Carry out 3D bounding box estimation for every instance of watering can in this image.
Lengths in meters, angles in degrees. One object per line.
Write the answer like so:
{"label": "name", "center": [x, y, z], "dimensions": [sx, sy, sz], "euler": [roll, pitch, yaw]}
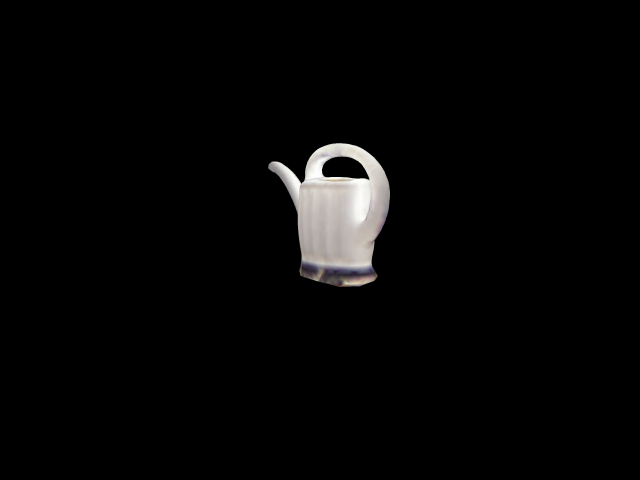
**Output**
{"label": "watering can", "center": [0.003, -0.043, 0.850], "dimensions": [0.104, 0.223, 0.348], "euler": [-2, 6, -30]}
